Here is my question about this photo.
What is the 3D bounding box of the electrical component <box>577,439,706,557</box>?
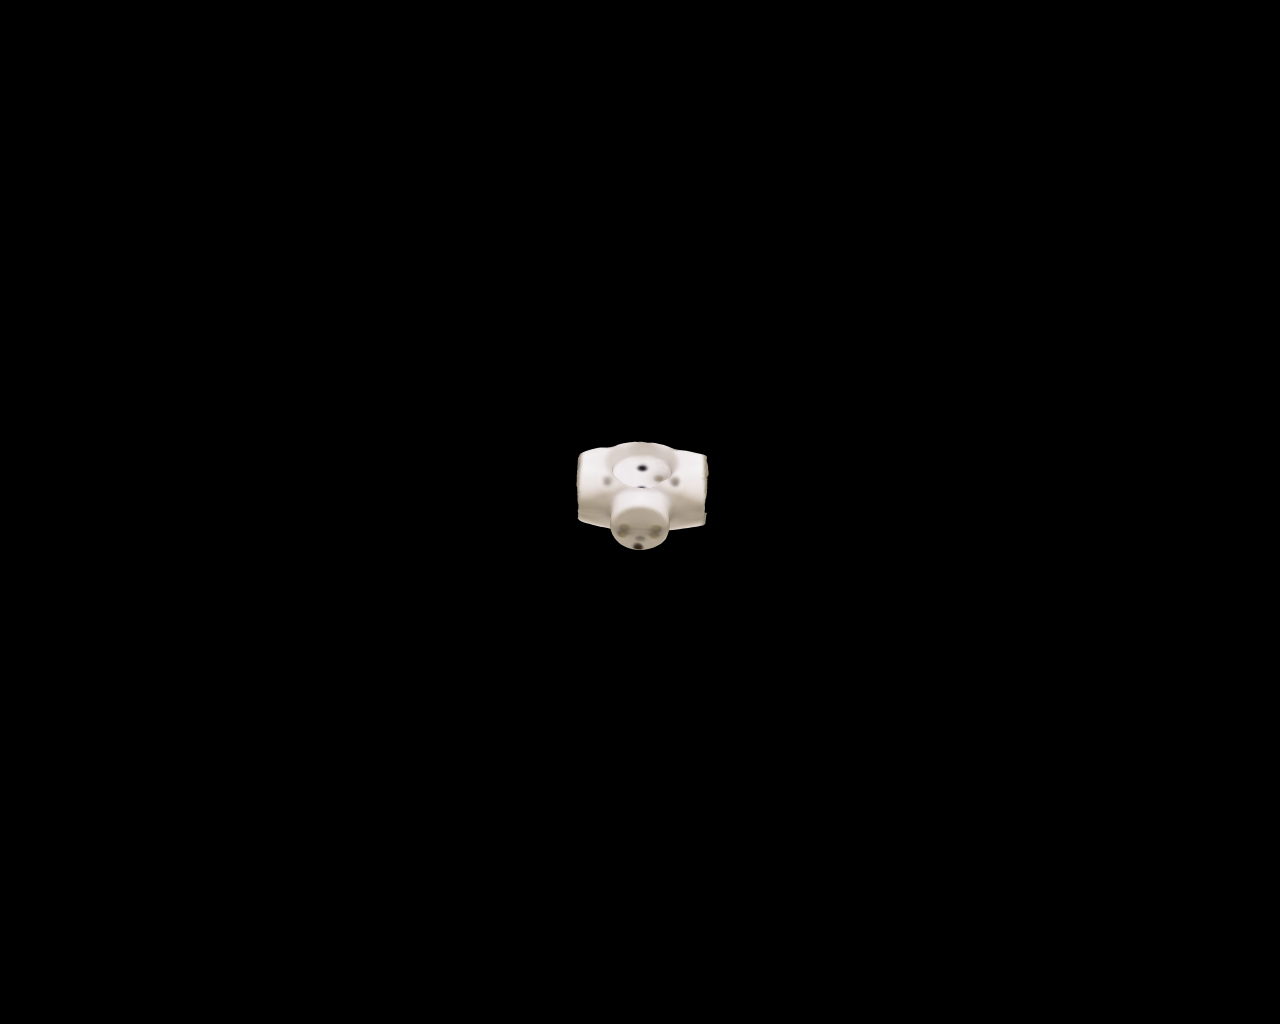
[{"bbox_3d":[0.001,-0.003,0.650,0.077,0.044,0.079,2,43,2],"label":"electrical component"}]
